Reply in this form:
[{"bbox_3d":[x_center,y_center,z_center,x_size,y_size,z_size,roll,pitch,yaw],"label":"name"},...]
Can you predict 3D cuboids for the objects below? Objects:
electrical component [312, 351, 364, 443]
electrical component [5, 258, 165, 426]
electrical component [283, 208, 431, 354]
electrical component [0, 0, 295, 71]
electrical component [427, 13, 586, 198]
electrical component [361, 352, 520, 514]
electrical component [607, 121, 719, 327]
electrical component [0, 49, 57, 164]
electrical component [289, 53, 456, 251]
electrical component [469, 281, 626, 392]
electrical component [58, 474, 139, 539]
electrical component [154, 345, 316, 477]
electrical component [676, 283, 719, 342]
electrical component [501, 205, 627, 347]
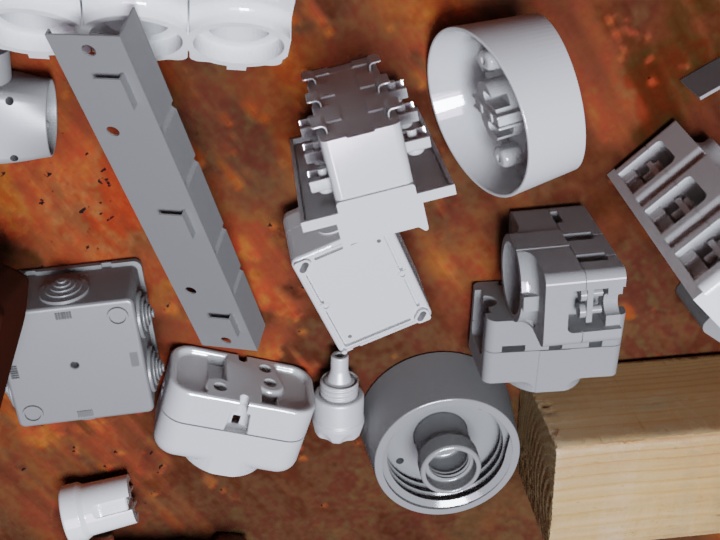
[{"bbox_3d":[-0.014,0.083,0.716,0.035,0.035,0.061,-2,117,-7],"label":"electrical component"},{"bbox_3d":[-0.174,0.046,0.665,0.100,0.048,0.099,-6,120,-4],"label":"electrical component"},{"bbox_3d":[0.000,0.000,0.659,0.062,0.061,0.096,-23,128,5],"label":"electrical component"},{"bbox_3d":[-0.110,-0.143,0.533,0.150,0.089,0.061,2,78,-9],"label":"electrical component"},{"bbox_3d":[0.082,-0.092,0.596,0.064,0.099,0.099,-17,121,-5],"label":"electrical component"},{"bbox_3d":[0.056,0.117,0.730,0.108,0.060,0.108,-3,120,-6],"label":"electrical component"},{"bbox_3d":[0.215,-0.016,0.623,0.062,0.150,0.089,-41,117,17],"label":"electrical component"},{"bbox_3d":[-0.207,-0.100,0.580,0.077,0.043,0.079,1,119,-8],"label":"electrical component"},{"bbox_3d":[0.000,-0.069,0.581,0.079,0.121,0.063,-14,118,1],"label":"electrical component"},{"bbox_3d":[0.120,0.042,0.702,0.089,0.050,0.055,-3,120,-7],"label":"electrical component"},{"bbox_3d":[-0.179,0.162,0.737,0.046,0.040,0.040,-13,121,-7],"label":"electrical component"},{"bbox_3d":[-0.083,0.094,0.702,0.095,0.053,0.059,12,117,-15],"label":"electrical component"},{"bbox_3d":[0.261,0.007,0.697,0.050,0.055,0.089,30,112,-22],"label":"electrical component"},{"bbox_3d":[0.119,0.002,0.656,0.056,0.089,0.050,-5,120,-4],"label":"electrical component"}]
